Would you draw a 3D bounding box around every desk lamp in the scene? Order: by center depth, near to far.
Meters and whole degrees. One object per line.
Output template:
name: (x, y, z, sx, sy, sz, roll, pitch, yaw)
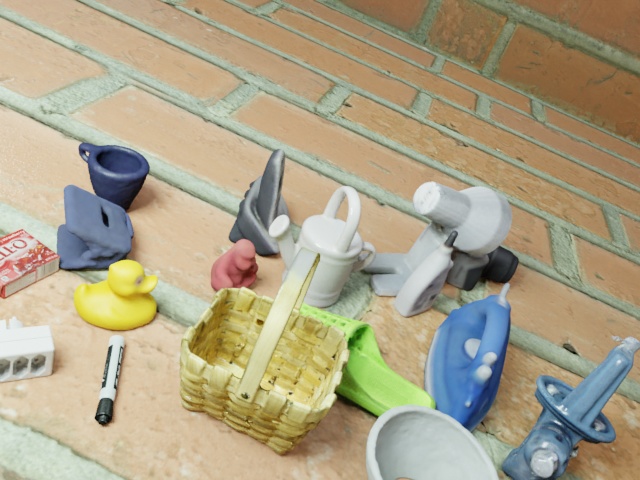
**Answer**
desk lamp: (0.205, -0.005, 1.003, 0.204, 0.213, 0.117, 2, 39, -29)

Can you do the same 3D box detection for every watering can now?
watering can: (0.009, 0.005, 0.887, 0.173, 0.194, 0.100, -7, 44, -38)

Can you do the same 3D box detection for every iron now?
iron: (0.234, 0.172, 0.842, 0.118, 0.141, 0.259, 27, 34, 6)

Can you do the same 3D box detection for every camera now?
camera: (0.320, 0.032, 1.124, 0.136, 0.101, 0.143, 26, 34, 3)

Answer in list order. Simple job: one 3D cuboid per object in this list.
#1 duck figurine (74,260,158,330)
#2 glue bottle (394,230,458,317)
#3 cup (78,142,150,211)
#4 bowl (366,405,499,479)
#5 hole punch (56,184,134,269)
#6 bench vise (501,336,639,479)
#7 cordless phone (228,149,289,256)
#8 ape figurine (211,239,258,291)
duck figurine: (-0.259, 0.063, 0.740, 0.105, 0.086, 0.077, 7, 37, -23)
glue bottle: (0.186, 0.053, 0.948, 0.078, 0.173, 0.037, -9, 46, -39)
cup: (-0.333, -0.094, 0.902, 0.117, 0.095, 0.092, 27, 34, 5)
bowl: (0.122, 0.285, 0.678, 0.168, 0.074, 0.167, 16, 34, -11)
hole punch: (-0.316, -0.020, 0.814, 0.101, 0.091, 0.108, 3, 39, -29)
bench vise: (0.346, 0.235, 0.753, 0.121, 0.219, 0.208, 28, 34, 7)
cordless phone: (-0.078, -0.080, 0.959, 0.094, 0.185, 0.147, 19, 34, -7)
ape figurine: (-0.122, 0.040, 0.851, 0.078, 0.092, 0.076, -9, 45, -39)
